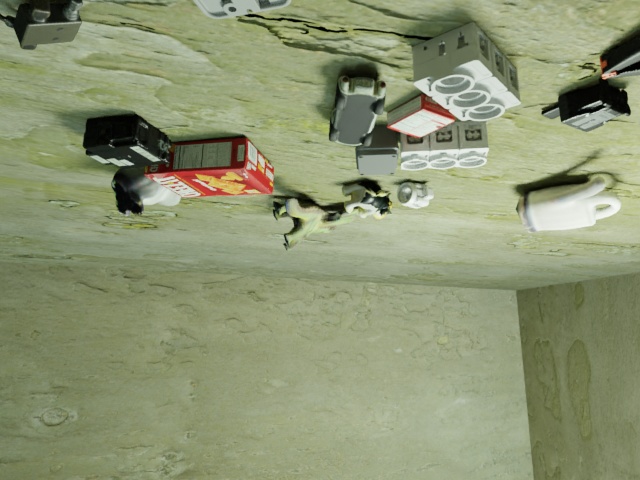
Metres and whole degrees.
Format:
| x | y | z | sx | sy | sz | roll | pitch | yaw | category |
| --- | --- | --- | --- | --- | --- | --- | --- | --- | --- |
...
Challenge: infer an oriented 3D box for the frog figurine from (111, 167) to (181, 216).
| x | y | z | sx | sy | sz | roll | pitch | yaw | category |
| --- | --- | --- | --- | --- | --- | --- | --- | --- | --- |
| -0.368 | -0.123 | 1.136 | 0.162 | 0.122 | 0.135 | -36 | -174 | -42 | frog figurine |

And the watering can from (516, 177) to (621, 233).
| x | y | z | sx | sy | sz | roll | pitch | yaw | category |
| --- | --- | --- | --- | --- | --- | --- | --- | --- | --- |
| 0.573 | -0.086 | 1.205 | 0.223 | 0.105 | 0.345 | -7 | 167 | 31 | watering can |

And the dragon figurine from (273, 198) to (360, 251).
| x | y | z | sx | sy | sz | roll | pitch | yaw | category |
| --- | --- | --- | --- | --- | --- | --- | --- | --- | --- |
| 0.004 | -0.070 | 1.389 | 0.243 | 0.123 | 0.406 | -15 | 172 | -12 | dragon figurine |
